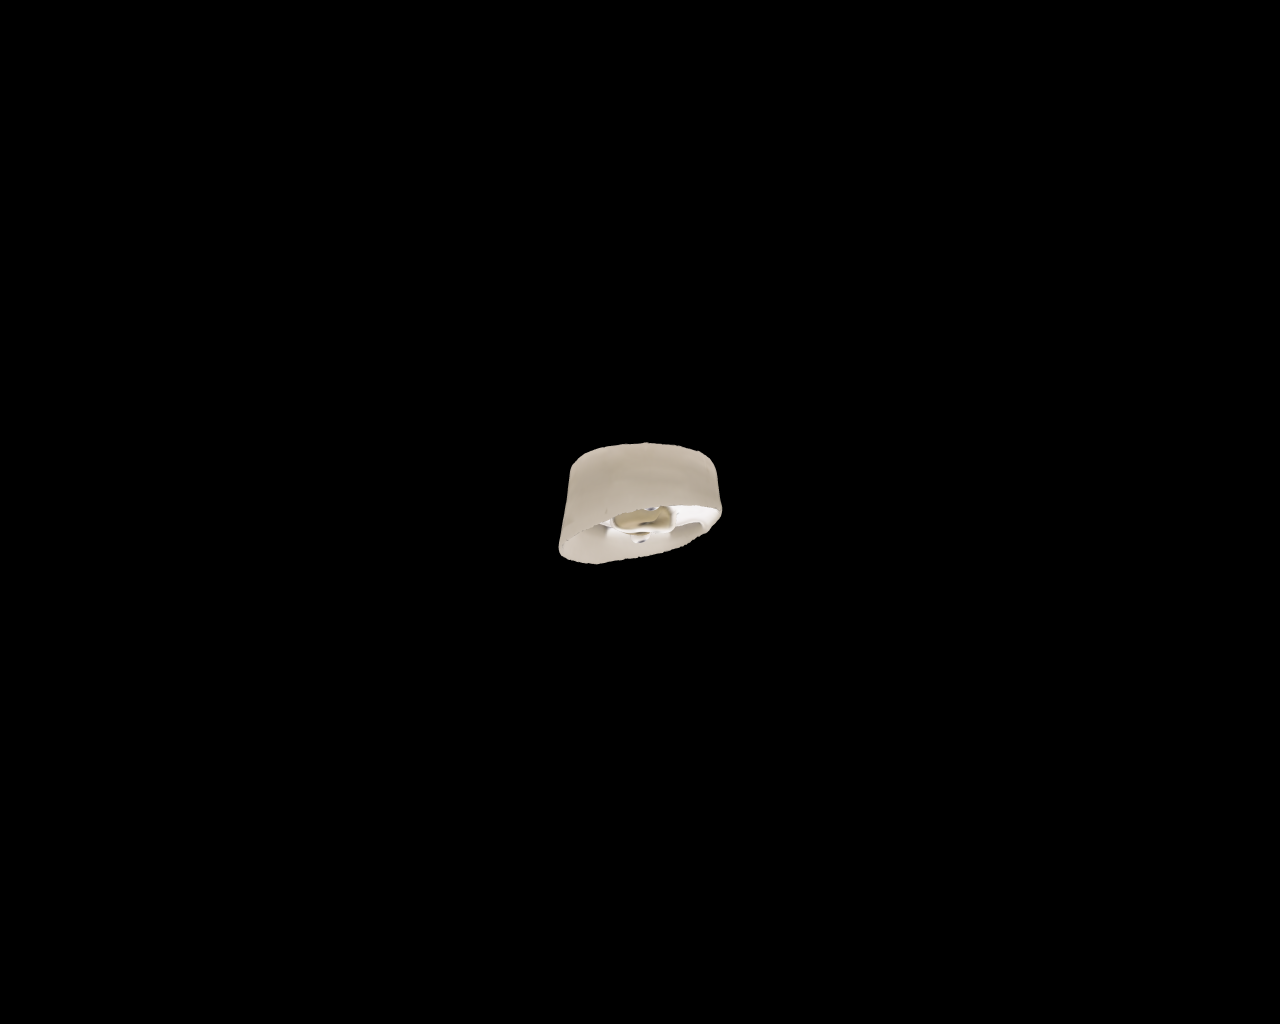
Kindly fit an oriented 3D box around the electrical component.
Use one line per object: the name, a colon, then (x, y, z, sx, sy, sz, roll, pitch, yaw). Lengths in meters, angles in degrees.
electrical component: (0.001, -0.003, 0.650, 0.099, 0.064, 0.099, 0, -20, 0)
